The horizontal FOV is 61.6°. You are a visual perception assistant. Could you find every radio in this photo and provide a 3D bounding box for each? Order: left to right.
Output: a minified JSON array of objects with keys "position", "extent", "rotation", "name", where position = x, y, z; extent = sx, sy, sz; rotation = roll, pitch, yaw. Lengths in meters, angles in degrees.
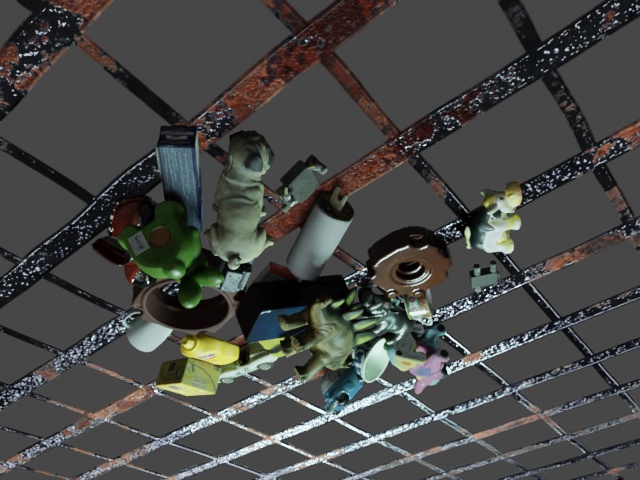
[{"position":[-0.055,0.145,1.139],"extent":[0.229,0.073,0.131],"rotation":[-2,142,-33],"name":"radio"}]

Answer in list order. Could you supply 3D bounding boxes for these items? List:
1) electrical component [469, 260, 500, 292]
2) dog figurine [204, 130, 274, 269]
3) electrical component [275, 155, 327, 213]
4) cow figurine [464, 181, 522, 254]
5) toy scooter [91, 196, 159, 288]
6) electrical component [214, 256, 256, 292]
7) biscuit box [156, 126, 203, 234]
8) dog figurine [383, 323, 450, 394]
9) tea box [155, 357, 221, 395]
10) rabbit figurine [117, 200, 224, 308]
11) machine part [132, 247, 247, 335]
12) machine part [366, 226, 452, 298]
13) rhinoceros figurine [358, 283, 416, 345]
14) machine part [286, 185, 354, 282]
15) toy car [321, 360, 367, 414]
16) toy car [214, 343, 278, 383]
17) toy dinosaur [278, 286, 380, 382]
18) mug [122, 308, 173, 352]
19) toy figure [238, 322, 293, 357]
[{"position":[0.366,0.082,1.195],"extent":[0.063,0.021,0.093],"rotation":[-11,136,7],"name":"electrical component"},{"position":[-0.130,-0.066,0.893],"extent":[0.121,0.172,0.190],"rotation":[-4,146,-16],"name":"dog figurine"},{"position":[-0.033,-0.096,0.927],"extent":[0.102,0.045,0.078],"rotation":[-42,143,-9],"name":"electrical component"},{"position":[0.329,-0.045,1.026],"extent":[0.098,0.068,0.167],"rotation":[-2,137,6],"name":"cow figurine"},{"position":[-0.360,-0.006,0.992],"extent":[0.135,0.075,0.183],"rotation":[19,114,14],"name":"toy scooter"},{"position":[-0.162,0.030,1.014],"extent":[0.058,0.134,0.114],"rotation":[11,133,-17],"name":"electrical component"},{"position":[-0.237,-0.097,0.924],"extent":[0.063,0.059,0.202],"rotation":[1,137,-8],"name":"biscuit box"},{"position":[0.245,0.312,1.375],"extent":[0.192,0.108,0.219],"rotation":[0,140,-7],"name":"dog figurine"},{"position":[-0.333,0.345,1.350],"extent":[0.098,0.068,0.170],"rotation":[26,152,-28],"name":"tea box"},{"position":[-0.234,0.031,0.929],"extent":[0.121,0.159,0.170],"rotation":[-43,159,-6],"name":"rabbit figurine"},{"position":[-0.273,0.108,1.126],"extent":[0.201,0.087,0.201],"rotation":[25,131,-28],"name":"machine part"},{"position":[0.186,0.050,1.122],"extent":[0.179,0.056,0.179],"rotation":[-2,136,-2],"name":"machine part"},{"position":[0.148,0.170,1.236],"extent":[0.112,0.073,0.190],"rotation":[-31,131,28],"name":"rhinoceros figurine"},{"position":[-0.002,-0.003,1.025],"extent":[0.079,0.079,0.243],"rotation":[14,130,-19],"name":"machine part"},{"position":[0.056,0.378,1.426],"extent":[0.103,0.162,0.109],"rotation":[42,145,17],"name":"toy car"},{"position":[-0.190,0.300,1.348],"extent":[0.202,0.073,0.056],"rotation":[-24,137,20],"name":"toy car"},{"position":[0.022,0.208,1.122],"extent":[0.199,0.105,0.470],"rotation":[-24,154,-14],"name":"toy dinosaur"},{"position":[-0.381,0.184,1.212],"extent":[0.107,0.081,0.109],"rotation":[-38,120,18],"name":"mug"},{"position":[-0.126,0.202,1.236],"extent":[0.082,0.089,0.180],"rotation":[-14,139,18],"name":"toy figure"}]
